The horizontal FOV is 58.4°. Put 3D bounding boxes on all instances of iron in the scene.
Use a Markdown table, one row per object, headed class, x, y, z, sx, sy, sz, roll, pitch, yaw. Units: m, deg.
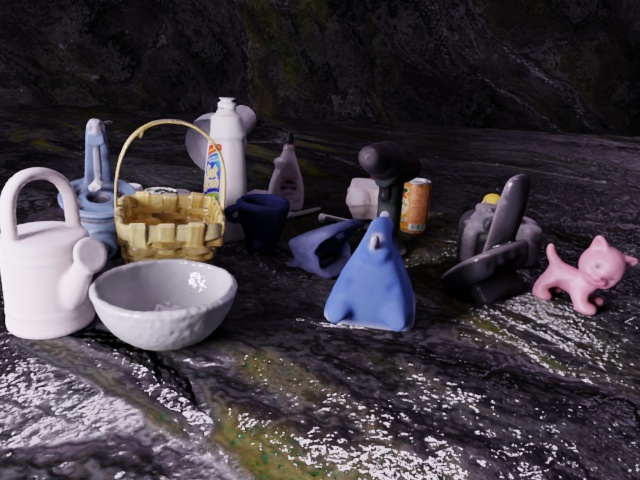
| class | x | y | z | sx | sy | sz | roll | pitch | yaw |
| --- | --- | --- | --- | --- | --- | --- | --- | --- | --- |
| iron | 0.081 | 0.027 | 0.800 | 0.118 | 0.141 | 0.258 | 7 | 19 | 8 |

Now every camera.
| class | x | y | z | sx | sy | sz | roll | pitch | yaw |
| --- | --- | --- | --- | --- | --- | --- | --- | --- | --- |
| camera | 0.317 | -0.020 | 1.050 | 0.143 | 0.101 | 0.137 | 4 | 19 | -1 |

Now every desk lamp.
| class | x | y | z | sx | sy | sz | roll | pitch | yaw |
| --- | --- | --- | --- | --- | --- | --- | --- | --- | --- |
| desk lamp | -0.188 | -0.171 | 1.208 | 0.117 | 0.213 | 0.203 | 9 | 20 | 14 |

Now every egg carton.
| class | x | y | z | sx | sy | sz | roll | pitch | yaw |
| --- | --- | --- | --- | --- | --- | --- | --- | --- | --- |
| egg carton | 0.112 | -0.092 | 1.264 | 0.107 | 0.069 | 0.150 | 5 | 19 | 2 |

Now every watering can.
| class | x | y | z | sx | sy | sz | roll | pitch | yaw |
| --- | --- | --- | --- | --- | --- | --- | --- | --- | --- |
| watering can | -0.319 | 0.011 | 0.681 | 0.172 | 0.194 | 0.101 | 8 | 19 | 10 |

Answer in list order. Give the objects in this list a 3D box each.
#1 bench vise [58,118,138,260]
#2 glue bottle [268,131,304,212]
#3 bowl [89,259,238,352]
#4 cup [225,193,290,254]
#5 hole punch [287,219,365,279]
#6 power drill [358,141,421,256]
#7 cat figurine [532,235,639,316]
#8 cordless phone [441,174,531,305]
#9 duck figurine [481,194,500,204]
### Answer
| class | x | y | z | sx | sy | sz | roll | pitch | yaw |
| --- | --- | --- | --- | --- | --- | --- | --- | --- | --- |
| bench vise | -0.375 | -0.096 | 0.941 | 0.122 | 0.220 | 0.206 | -11 | 24 | -36 |
| glue bottle | -0.070 | -0.146 | 1.223 | 0.078 | 0.173 | 0.037 | -4 | 21 | -22 |
| bowl | -0.183 | 0.084 | 0.681 | 0.167 | 0.075 | 0.167 | 4 | 19 | -1 |
| cup | -0.109 | -0.023 | 0.977 | 0.118 | 0.095 | 0.091 | -11 | 24 | -38 |
| hole punch | 0.009 | 0.003 | 0.932 | 0.100 | 0.091 | 0.109 | 18 | 24 | 35 |
| power drill | 0.114 | -0.071 | 0.989 | 0.075 | 0.208 | 0.230 | 12 | 21 | 22 |
| cat figurine | 0.397 | 0.043 | 0.858 | 0.127 | 0.118 | 0.067 | 19 | 24 | 36 |
| cordless phone | 0.262 | -0.007 | 0.872 | 0.093 | 0.185 | 0.148 | 20 | 25 | 39 |
| duck figurine | 0.353 | -0.054 | 1.181 | 0.077 | 0.086 | 0.105 | 12 | 21 | 23 |
